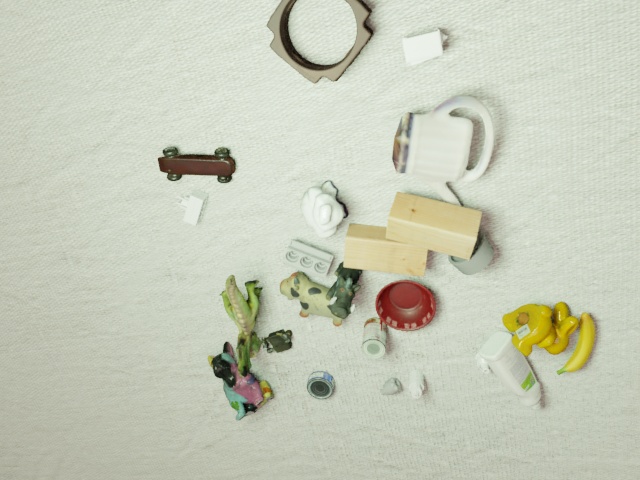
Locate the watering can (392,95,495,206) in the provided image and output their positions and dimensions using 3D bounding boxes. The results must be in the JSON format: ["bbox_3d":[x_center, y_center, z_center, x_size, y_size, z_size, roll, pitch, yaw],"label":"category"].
[{"bbox_3d":[0.280,-0.177,1.213,0.224,0.106,0.339,9,126,8],"label":"watering can"}]

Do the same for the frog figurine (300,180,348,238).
[{"bbox_3d":[0.004,-0.064,1.279,0.122,0.162,0.135,-1,115,13],"label":"frog figurine"}]

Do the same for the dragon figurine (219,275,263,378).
[{"bbox_3d":[-0.205,0.243,1.387,0.122,0.405,0.246,-9,75,-1],"label":"dragon figurine"}]
